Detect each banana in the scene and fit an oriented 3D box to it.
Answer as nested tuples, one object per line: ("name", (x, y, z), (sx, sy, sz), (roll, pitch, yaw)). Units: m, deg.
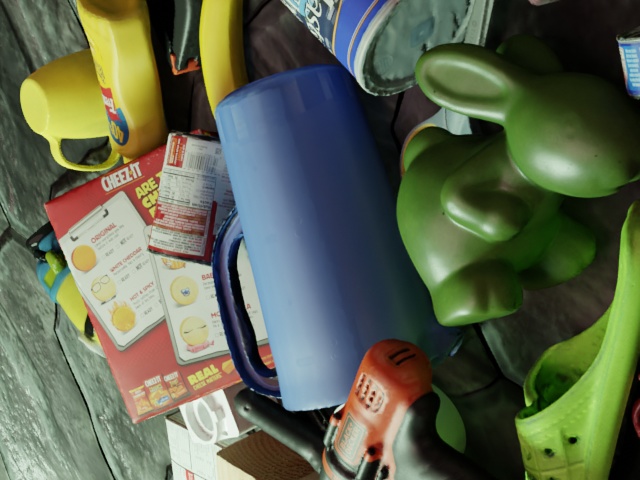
("banana", (-0.068, -0.136, 0.898), (0.070, 0.037, 0.198), (-12, 99, 33))

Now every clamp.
("clamp", (-0.125, -0.247, 0.907), (0.165, 0.036, 0.210), (12, 117, 56))
("clamp", (0.010, 0.177, 0.916), (0.171, 0.120, 0.039), (41, 108, 8))

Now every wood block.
("wood block", (-0.030, 0.285, 0.995), (0.090, 0.090, 0.206), (21, 122, 44))

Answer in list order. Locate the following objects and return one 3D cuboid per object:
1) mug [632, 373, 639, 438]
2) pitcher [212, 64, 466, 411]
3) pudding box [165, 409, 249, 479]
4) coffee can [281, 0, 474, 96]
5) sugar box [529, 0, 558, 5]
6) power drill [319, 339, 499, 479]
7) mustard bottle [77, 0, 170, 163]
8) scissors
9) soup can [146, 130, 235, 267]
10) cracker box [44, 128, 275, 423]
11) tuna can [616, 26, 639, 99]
("mug", (0.231, 0.091, 0.595), (0.117, 0.093, 0.081), (-38, 81, 31))
("pitcher", (-0.005, 0.001, 0.805), (0.145, 0.149, 0.243), (161, 92, -73))
("pudding box", (-0.112, 0.232, 1.110), (0.114, 0.039, 0.090), (15, 116, 44))
("coffee can", (0.025, -0.180, 0.711), (0.140, 0.102, 0.103), (49, 138, 24))
("sugar box", (0.161, -0.214, 0.581), (0.177, 0.048, 0.093), (-37, 77, 49))
("power drill", (0.073, 0.181, 0.688), (0.188, 0.057, 0.185), (42, 136, 29))
("mustard bottle", (-0.174, -0.137, 0.985), (0.096, 0.058, 0.191), (49, 153, 47))
("scissors", (0.108, -0.085, 0.714), (0.096, 0.016, 0.202), (48, 142, 18))
("soup can", (-0.099, -0.034, 0.869), (0.069, 0.068, 0.102), (14, 94, 46))
("cracker box", (-0.125, 0.032, 0.949), (0.164, 0.072, 0.214), (-24, 86, 13))
("tuna can", (0.200, -0.099, 0.554), (0.086, 0.085, 0.034), (1, 109, 50))
